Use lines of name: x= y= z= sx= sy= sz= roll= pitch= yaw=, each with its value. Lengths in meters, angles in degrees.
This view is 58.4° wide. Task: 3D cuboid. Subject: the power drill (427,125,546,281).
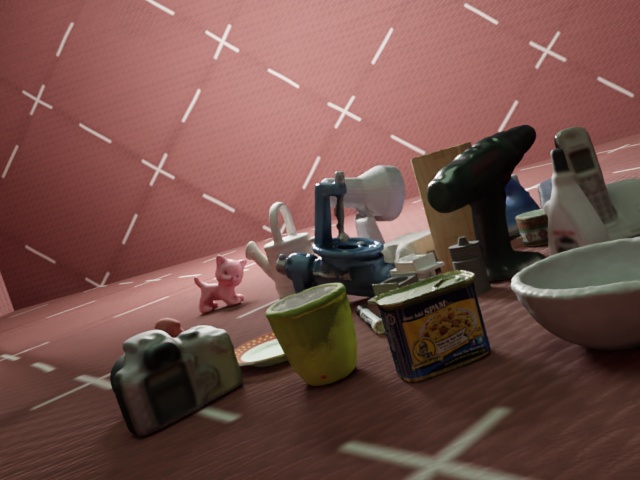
power drill: x=0.267 y=-0.054 z=0.863 sx=0.230 sy=0.208 sz=0.075 roll=-20 pitch=7 yaw=-32

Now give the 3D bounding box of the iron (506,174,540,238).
iron: x=0.343 y=-0.071 z=1.154 sx=0.259 sy=0.141 sz=0.118 roll=-19 pitch=6 yaw=-23

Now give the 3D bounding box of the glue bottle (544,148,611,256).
glue bottle: x=0.294 y=-0.023 z=0.668 sx=0.037 sy=0.173 sz=0.078 roll=-19 pitch=7 yaw=-23

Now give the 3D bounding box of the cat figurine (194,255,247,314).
cat figurine: x=-0.222 y=0.092 z=1.292 sx=0.127 sy=0.118 sz=0.067 roll=-16 pitch=6 yaw=4

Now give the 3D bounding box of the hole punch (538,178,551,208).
hole punch: x=0.478 y=-0.079 z=1.094 sx=0.108 sy=0.091 sz=0.101 roll=-14 pitch=6 yaw=22

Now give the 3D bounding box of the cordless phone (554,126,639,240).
cordless phone: x=0.425 y=-0.086 z=0.843 sx=0.148 sy=0.185 sz=0.094 roll=-17 pitch=6 yaw=-10

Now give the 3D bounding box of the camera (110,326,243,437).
camera: x=-0.192 y=0.155 z=0.698 sx=0.143 sy=0.101 sz=0.136 roll=-21 pitch=7 yaw=-38

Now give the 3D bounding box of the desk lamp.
desk lamp: x=0.091 y=-0.042 z=1.213 sx=0.204 sy=0.213 sz=0.117 roll=-19 pitch=7 yaw=-23

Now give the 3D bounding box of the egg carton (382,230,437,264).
egg carton: x=0.172 y=0.027 z=1.051 sx=0.107 sy=0.069 sz=0.151 roll=-10 pitch=8 yaw=45

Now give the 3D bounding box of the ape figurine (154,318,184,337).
ape figurine: x=-0.202 y=0.152 z=0.794 sx=0.076 sy=0.092 sz=0.077 roll=-18 pitch=6 yaw=-14

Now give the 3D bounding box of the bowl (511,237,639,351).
bowl: x=0.264 y=0.054 z=0.516 sx=0.167 sy=0.075 sz=0.167 roll=-16 pitch=6 yaw=2

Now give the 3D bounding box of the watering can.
watering can: x=-0.073 y=0.019 z=1.190 sx=0.173 sy=0.194 sz=0.101 roll=-16 pitch=6 yaw=0

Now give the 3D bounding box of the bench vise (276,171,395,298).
bench vise: x=0.007 y=0.005 z=0.969 sx=0.207 sy=0.220 sz=0.121 roll=-15 pitch=6 yaw=9
